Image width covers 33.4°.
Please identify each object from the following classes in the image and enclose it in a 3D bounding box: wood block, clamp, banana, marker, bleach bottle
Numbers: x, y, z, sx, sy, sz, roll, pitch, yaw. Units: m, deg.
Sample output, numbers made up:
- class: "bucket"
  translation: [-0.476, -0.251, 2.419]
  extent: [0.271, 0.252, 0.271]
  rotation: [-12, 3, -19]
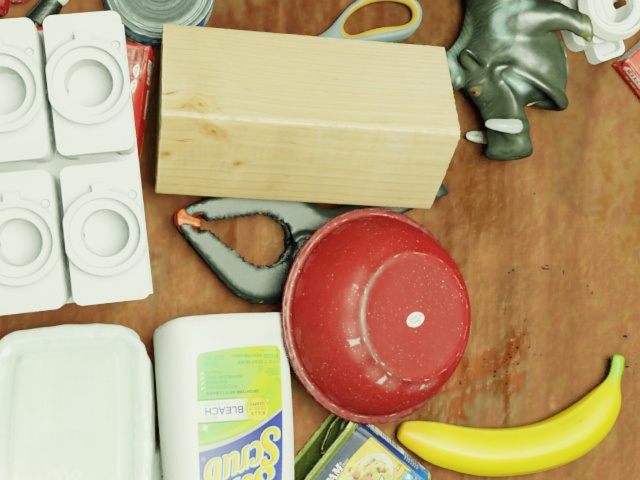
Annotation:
- class: "wood block"
  translation: [-0.014, -0.087, 0.775]
  extent: [0.206, 0.090, 0.091]
  rotation: [3, 54, -10]
- class: "clamp"
  translation: [-0.005, 0.001, 0.817]
  extent: [0.209, 0.036, 0.164]
  rotation: [23, 84, -13]
- class: "banana"
  translation: [0.161, 0.152, 0.849]
  extent: [0.197, 0.037, 0.069]
  rotation: [-16, 74, -11]
- class: "marker"
  translation: [-0.179, -0.205, 0.797]
  extent: [0.020, 0.020, 0.121]
  rotation: [35, 84, -8]
- class: "bleach bottle"
  translation: [-0.057, 0.180, 0.748]
  extent: [0.102, 0.068, 0.251]
  rotation: [-1, 75, -28]

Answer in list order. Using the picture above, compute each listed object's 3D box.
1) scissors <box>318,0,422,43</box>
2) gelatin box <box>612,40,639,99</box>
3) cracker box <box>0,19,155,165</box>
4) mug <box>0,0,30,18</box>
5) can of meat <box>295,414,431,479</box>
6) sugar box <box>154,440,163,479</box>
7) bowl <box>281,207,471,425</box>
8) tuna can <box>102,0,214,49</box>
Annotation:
- class: "scissors"
  translation: [-0.006, -0.129, 0.829]
  extent: [0.201, 0.016, 0.096]
  rotation: [-25, 94, -9]
- class: "gelatin box"
  translation: [0.297, -0.145, 0.876]
  extent: [0.089, 0.030, 0.073]
  rotation: [-41, 96, -8]
- class: "cracker box"
  translation: [-0.235, -0.073, 0.759]
  extent: [0.213, 0.072, 0.164]
  rotation: [8, 88, -9]
- class: "mug"
  translation: [-0.247, -0.203, 0.757]
  extent: [0.117, 0.093, 0.081]
  rotation: [6, 94, -46]
- class: "can of meat"
  translation: [0.023, 0.189, 0.811]
  extent: [0.084, 0.057, 0.102]
  rotation: [41, 83, -9]
- class: "sugar box"
  translation: [-0.079, 0.231, 0.798]
  extent: [0.093, 0.048, 0.176]
  rotation: [-40, 97, -8]
- class: "bowl"
  translation: [0.055, 0.055, 0.773]
  extent: [0.161, 0.055, 0.162]
  rotation: [2, 86, -29]
- class: "tuna can"
  translation: [-0.121, -0.189, 0.799]
  extent: [0.086, 0.034, 0.086]
  rotation: [0, 89, -10]
